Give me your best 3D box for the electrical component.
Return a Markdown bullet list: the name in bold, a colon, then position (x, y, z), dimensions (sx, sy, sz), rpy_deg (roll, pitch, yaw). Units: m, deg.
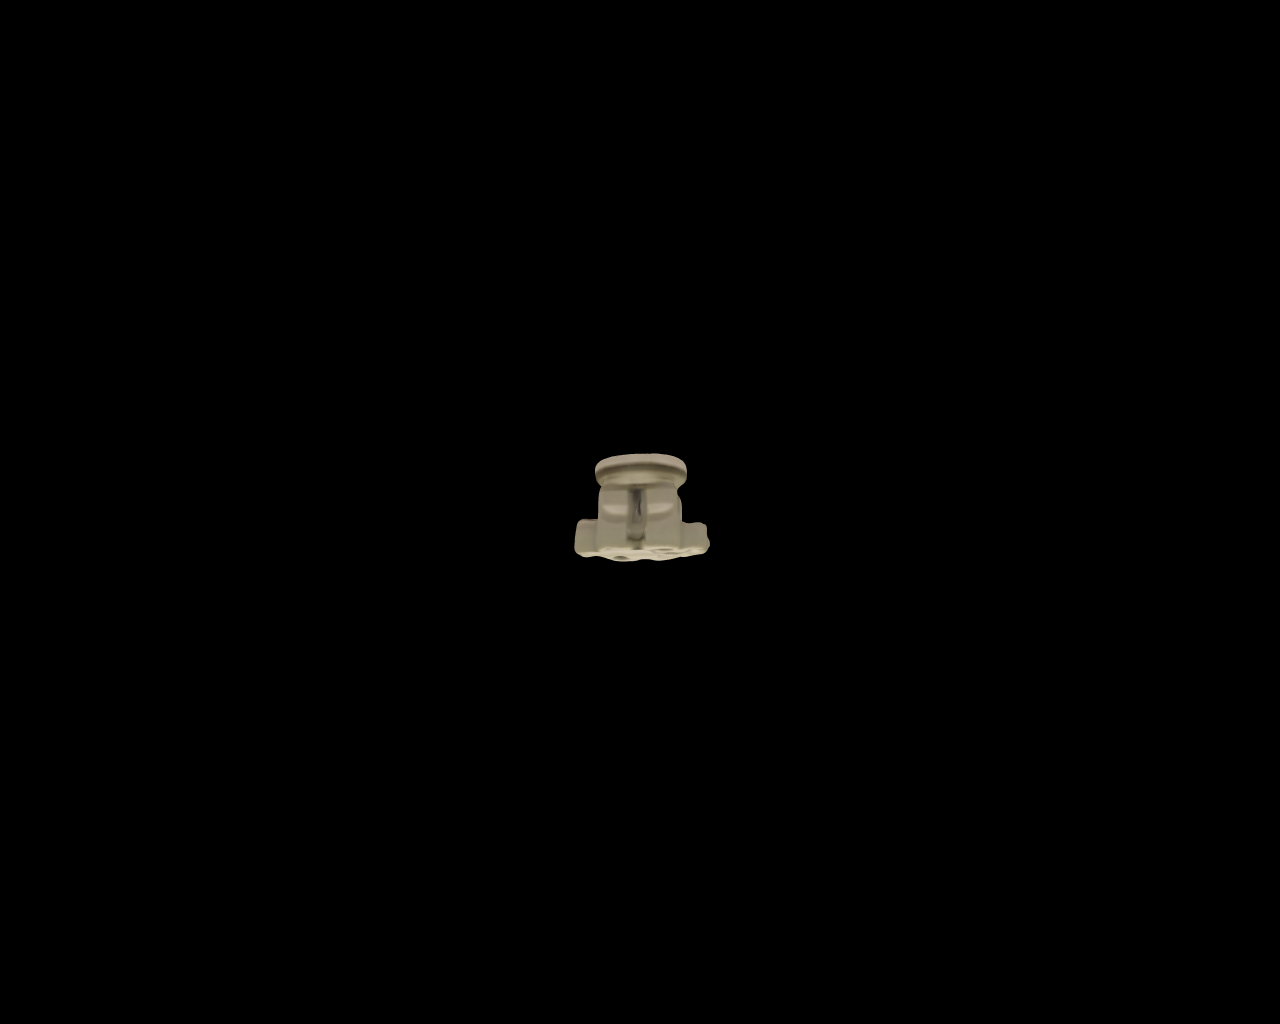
- **electrical component**: position (0.001, -0.003, 0.650), dimensions (0.078, 0.057, 0.058), rpy_deg (-1, -11, 7)
